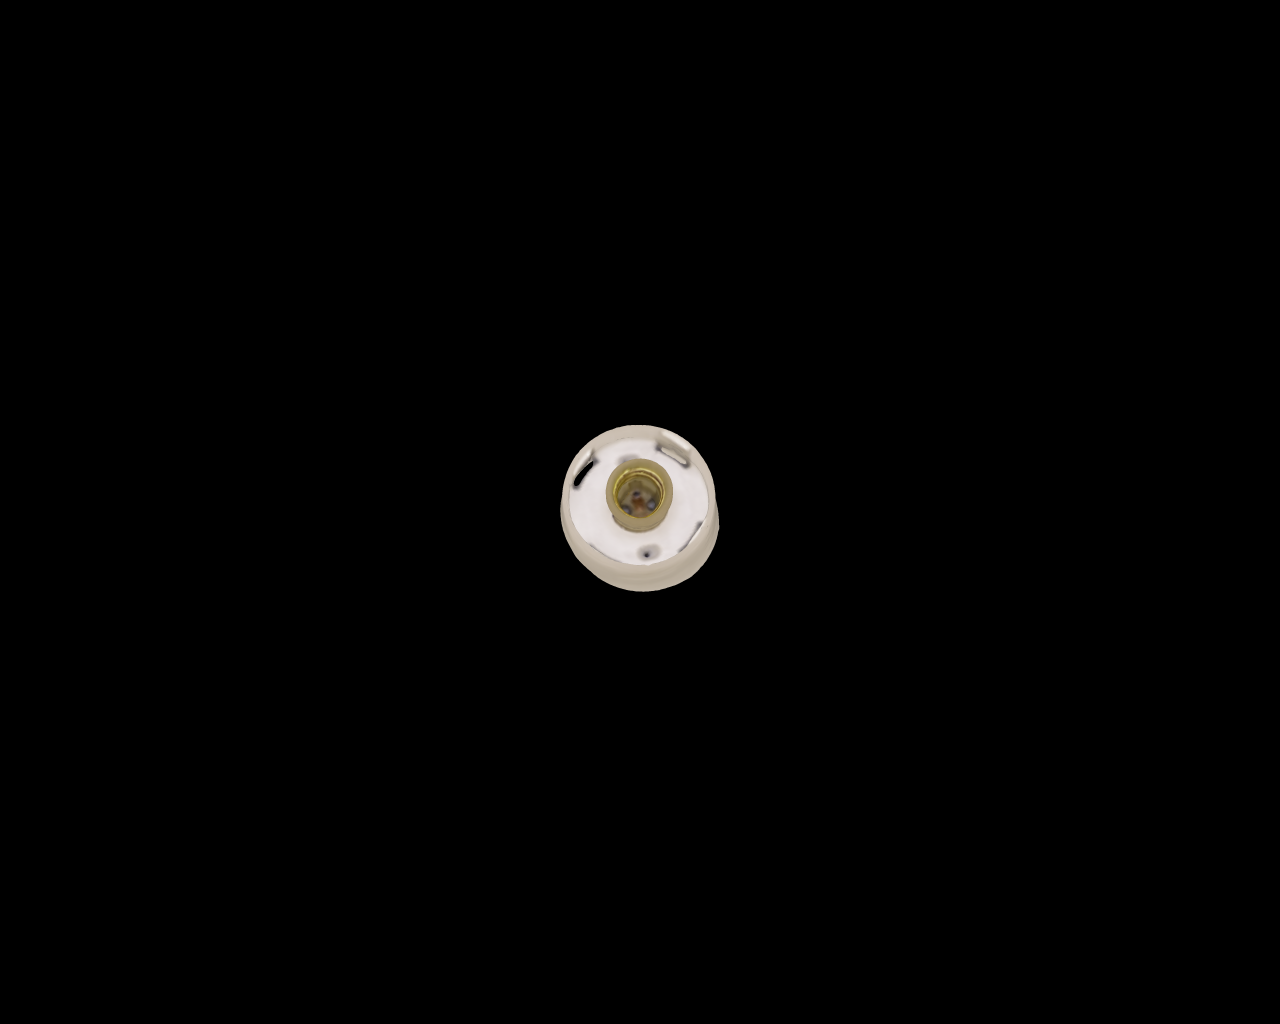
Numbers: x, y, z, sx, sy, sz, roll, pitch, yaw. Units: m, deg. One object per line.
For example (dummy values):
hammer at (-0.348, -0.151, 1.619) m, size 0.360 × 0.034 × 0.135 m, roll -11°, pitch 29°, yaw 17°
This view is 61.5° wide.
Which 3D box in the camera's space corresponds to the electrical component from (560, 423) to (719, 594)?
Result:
electrical component at (0.001, -0.003, 0.650) m, size 0.099 × 0.099 × 0.064 m, roll 0°, pitch -21°, yaw 0°
